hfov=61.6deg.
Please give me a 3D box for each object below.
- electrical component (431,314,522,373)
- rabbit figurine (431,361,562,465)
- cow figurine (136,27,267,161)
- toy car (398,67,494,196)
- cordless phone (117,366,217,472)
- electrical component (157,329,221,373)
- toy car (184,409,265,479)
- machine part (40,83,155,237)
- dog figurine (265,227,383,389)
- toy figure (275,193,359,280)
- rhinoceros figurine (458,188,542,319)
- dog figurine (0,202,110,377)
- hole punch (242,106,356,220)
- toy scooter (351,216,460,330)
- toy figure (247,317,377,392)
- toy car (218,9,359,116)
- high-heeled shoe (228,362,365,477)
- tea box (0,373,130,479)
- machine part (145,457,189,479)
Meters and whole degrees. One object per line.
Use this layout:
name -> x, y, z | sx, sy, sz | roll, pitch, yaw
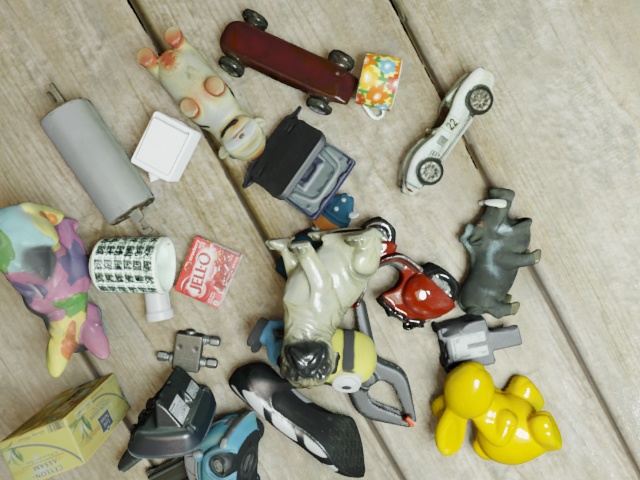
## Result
electrical component -> 0.234, 0.148, 0.805 | 0.119, 0.048, 0.074 | -17, 97, 1
rabbit figurine -> 0.236, 0.241, 0.783 | 0.162, 0.122, 0.173 | -32, 118, 26
cow figurine -> -0.150, -0.184, 0.740 | 0.085, 0.127, 0.195 | -43, 81, 3
toy car -> 0.174, -0.150, 0.757 | 0.056, 0.073, 0.201 | 34, 95, -8
cordless phone -> -0.243, 0.287, 0.773 | 0.184, 0.147, 0.088 | -44, 99, 10
electrical component -> -0.200, 0.167, 0.818 | 0.094, 0.021, 0.063 | 7, 96, 0
toy car -> -0.149, 0.330, 0.807 | 0.103, 0.109, 0.161 | 10, 109, 22
machine part -> -0.312, -0.109, 0.759 | 0.079, 0.079, 0.243 | -33, 97, 3
dog figurine -> 0.019, 0.084, 0.706 | 0.172, 0.121, 0.190 | -10, 98, -15
toy figure -> -0.003, -0.003, 0.783 | 0.064, 0.058, 0.154 | 40, 90, -11
rhinoceros figurine -> 0.255, 0.020, 0.783 | 0.112, 0.073, 0.190 | 13, 98, 9
dog figurine -> -0.368, 0.073, 0.735 | 0.108, 0.191, 0.219 | -22, 81, -4
hole punch -> -0.027, -0.102, 0.757 | 0.092, 0.116, 0.142 | 27, 100, -44
toy scooter -> 0.103, 0.068, 0.775 | 0.184, 0.075, 0.135 | 40, 82, -3
toy figure -> -0.009, 0.154, 0.763 | 0.180, 0.082, 0.089 | 20, 91, 8
toy car -> -0.045, -0.246, 0.756 | 0.202, 0.053, 0.089 | 24, 86, 1
high-heeled shoe -> -0.036, 0.283, 0.819 | 0.145, 0.086, 0.248 | -12, 118, 34
tea box -> -0.349, 0.259, 0.754 | 0.098, 0.169, 0.068 | -21, 96, 4
machine part -> -0.209, 0.403, 0.839 | 0.084, 0.039, 0.138 | -26, 95, -2
